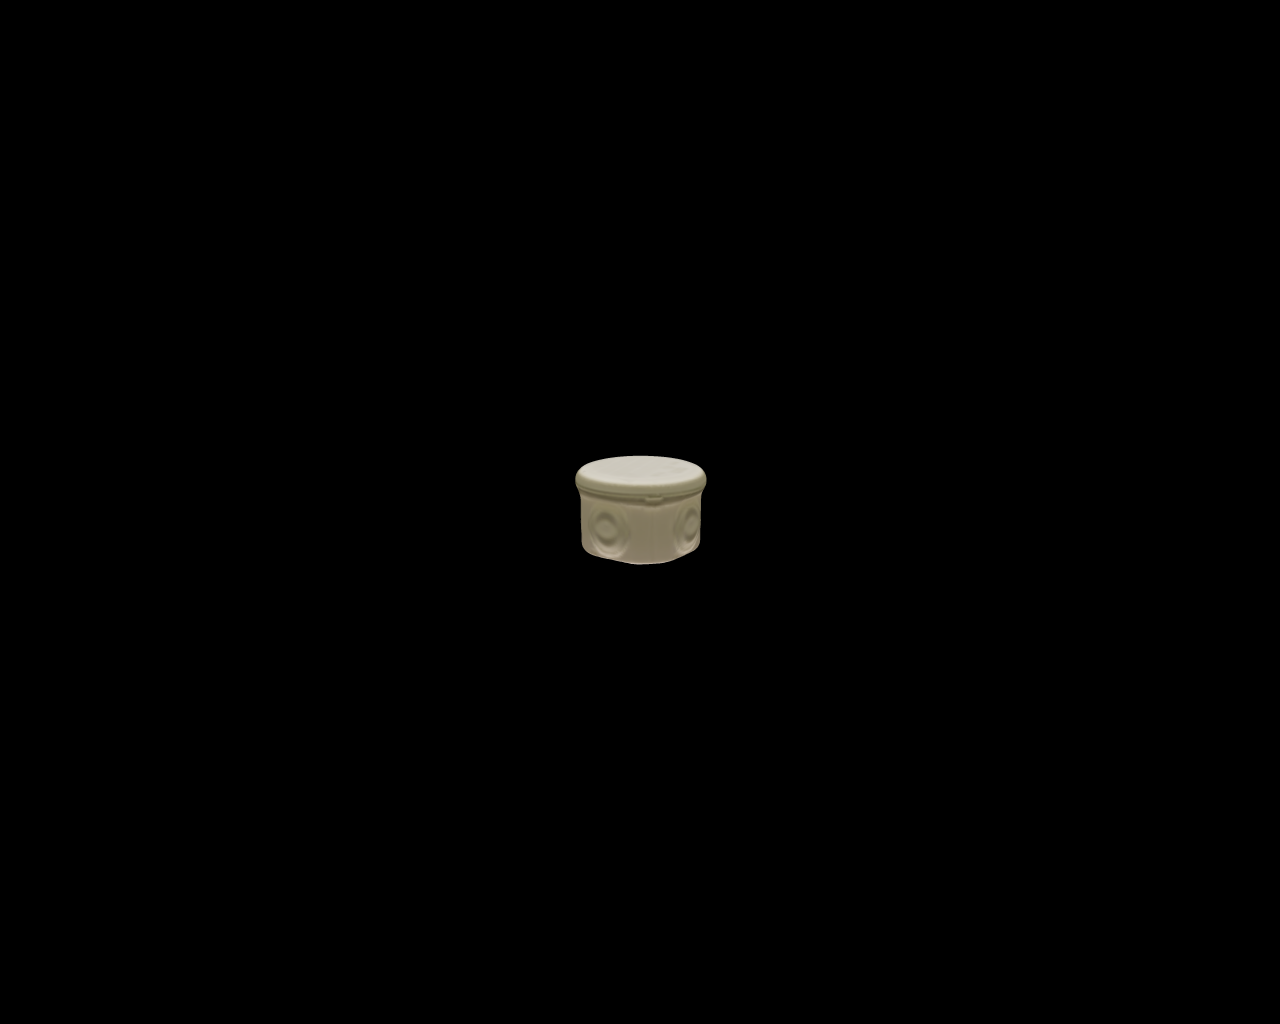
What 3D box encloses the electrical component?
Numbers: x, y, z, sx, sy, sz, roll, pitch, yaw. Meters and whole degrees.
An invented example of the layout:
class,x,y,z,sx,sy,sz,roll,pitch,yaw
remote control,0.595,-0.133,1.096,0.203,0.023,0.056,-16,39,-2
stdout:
class,x,y,z,sx,sy,sz,roll,pitch,yaw
electrical component,0.001,-0.003,0.650,0.080,0.051,0.080,0,15,0
